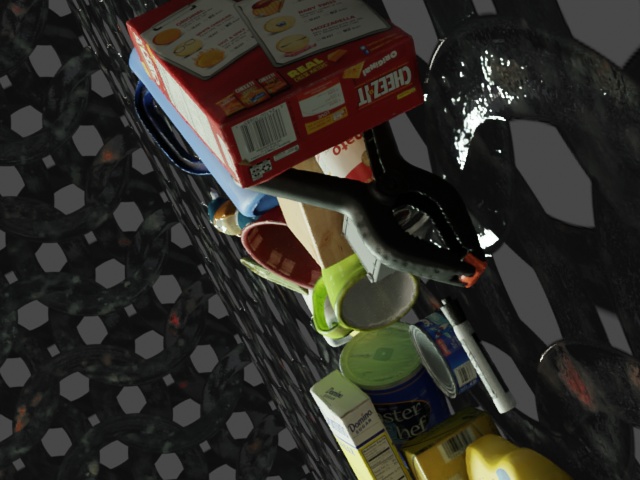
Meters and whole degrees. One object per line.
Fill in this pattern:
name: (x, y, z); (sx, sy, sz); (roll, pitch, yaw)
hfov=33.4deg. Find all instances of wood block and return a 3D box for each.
wood block: (-0.003, -0.086, 1.035); (0.091, 0.090, 0.206); (49, 164, 47)

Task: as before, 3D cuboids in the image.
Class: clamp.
clamp: (0.054, -0.046, 0.867); (0.210, 0.164, 0.036); (36, 150, 9)

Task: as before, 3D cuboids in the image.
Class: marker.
marker: (0.149, 0.107, 1.012); (0.121, 0.020, 0.020); (61, 169, 3)

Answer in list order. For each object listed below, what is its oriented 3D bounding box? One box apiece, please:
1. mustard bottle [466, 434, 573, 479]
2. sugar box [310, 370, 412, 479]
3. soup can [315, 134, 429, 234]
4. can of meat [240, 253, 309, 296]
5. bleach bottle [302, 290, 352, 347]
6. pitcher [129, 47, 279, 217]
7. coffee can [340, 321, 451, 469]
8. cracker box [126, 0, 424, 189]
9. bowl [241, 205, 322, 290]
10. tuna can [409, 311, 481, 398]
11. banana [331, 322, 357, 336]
mustard bottle: (0.202, 0.242, 1.011); (0.096, 0.058, 0.192); (64, 168, -3)
sugar box: (0.055, 0.234, 1.166); (0.176, 0.048, 0.093); (60, 168, -22)
soup can: (0.046, -0.054, 0.938); (0.102, 0.068, 0.068); (60, 170, 28)
can of meat: (-0.039, 0.013, 1.372); (0.102, 0.084, 0.057); (20, 166, 40)
bleach bottle: (-0.022, 0.020, 1.449); (0.251, 0.068, 0.102); (57, 168, 30)
pitcher: (-0.116, -0.145, 1.270); (0.243, 0.145, 0.149); (56, 165, 11)
coffee can: (0.091, 0.179, 1.229); (0.103, 0.102, 0.140); (46, 162, 53)
cracker box: (-0.041, -0.145, 0.867); (0.214, 0.164, 0.072); (48, 161, 48)
bowl: (-0.008, 0.002, 1.243); (0.162, 0.055, 0.162); (18, 154, 9)
tuna can: (0.128, 0.116, 1.090); (0.086, 0.033, 0.086); (57, 168, 18)
banana: (0.057, 0.086, 1.258); (0.198, 0.069, 0.037); (105, 165, -67)
